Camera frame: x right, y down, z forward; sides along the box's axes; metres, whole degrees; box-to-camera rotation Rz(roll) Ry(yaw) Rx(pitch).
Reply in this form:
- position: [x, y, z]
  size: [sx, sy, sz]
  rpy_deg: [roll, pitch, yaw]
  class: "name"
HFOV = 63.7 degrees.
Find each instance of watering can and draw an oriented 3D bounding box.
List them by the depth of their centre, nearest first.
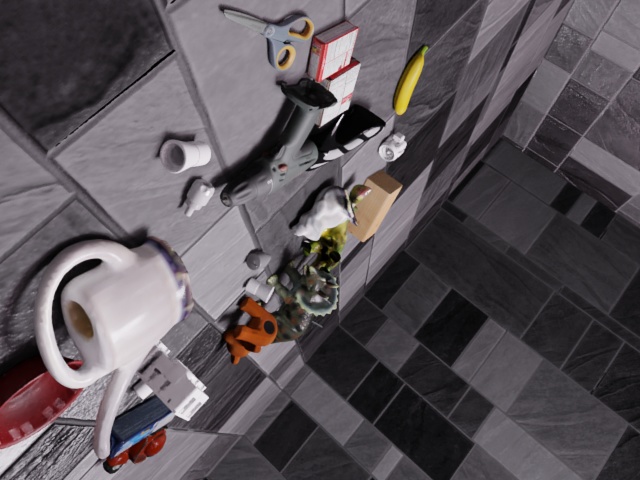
- position: [-0.289, 0.140, 0.758]
  size: [0.228, 0.104, 0.340]
  rpy_deg: [-36, 134, -44]
  class: "watering can"

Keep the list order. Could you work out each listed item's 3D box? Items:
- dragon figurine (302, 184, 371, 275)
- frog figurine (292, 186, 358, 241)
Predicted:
- position: [0.048, -0.011, 1.511]
  size: [0.247, 0.122, 0.401]
  rpy_deg: [-48, 170, -41]
  class: "dragon figurine"
- position: [0.004, -0.065, 1.297]
  size: [0.159, 0.123, 0.137]
  rpy_deg: [-16, 176, 7]
  class: "frog figurine"
